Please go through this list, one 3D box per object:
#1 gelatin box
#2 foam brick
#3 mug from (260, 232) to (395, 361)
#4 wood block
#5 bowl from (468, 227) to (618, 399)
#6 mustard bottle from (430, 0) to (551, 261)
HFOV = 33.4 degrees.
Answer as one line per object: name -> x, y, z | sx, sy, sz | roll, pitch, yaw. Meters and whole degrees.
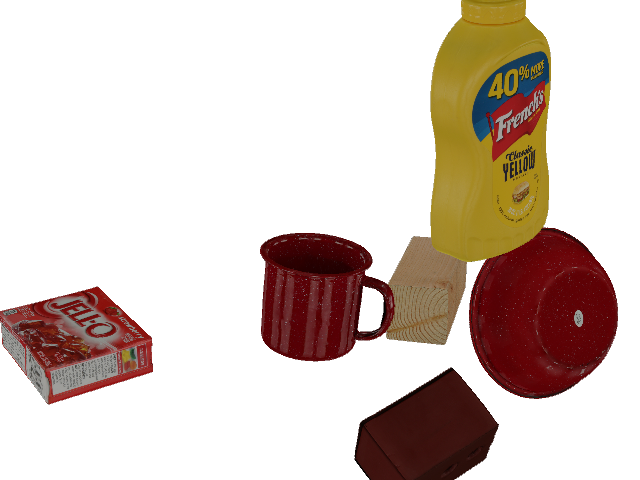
gelatin box -> -0.162, 0.066, 0.703 | 0.073, 0.030, 0.089 | -14, 29, -31
foam brick -> 0.068, 0.131, 0.696 | 0.078, 0.051, 0.053 | -28, -32, -23
mug -> 0.005, 0.050, 0.887 | 0.117, 0.081, 0.093 | 11, 22, 13
wood block -> 0.164, 0.072, 1.624 | 0.091, 0.090, 0.206 | 5, 22, 14
bowl -> 0.218, 0.069, 0.979 | 0.161, 0.162, 0.055 | 0, 1, -25
mustard bottle -> 0.114, -0.088, 0.710 | 0.096, 0.192, 0.058 | -24, 32, -34
